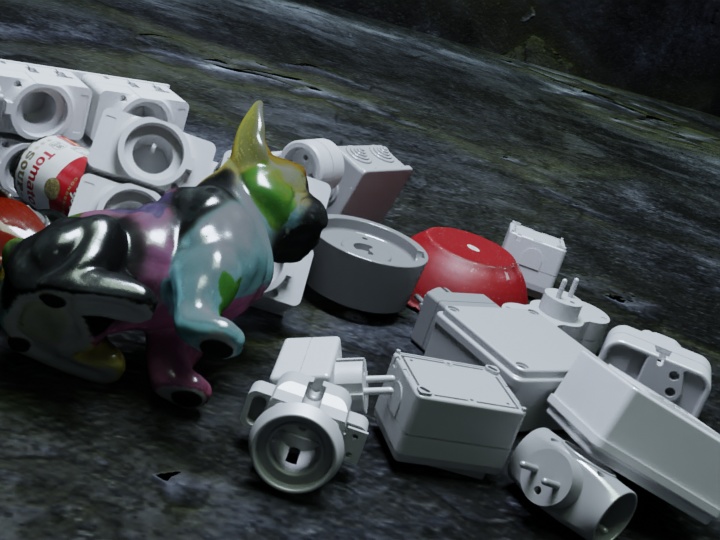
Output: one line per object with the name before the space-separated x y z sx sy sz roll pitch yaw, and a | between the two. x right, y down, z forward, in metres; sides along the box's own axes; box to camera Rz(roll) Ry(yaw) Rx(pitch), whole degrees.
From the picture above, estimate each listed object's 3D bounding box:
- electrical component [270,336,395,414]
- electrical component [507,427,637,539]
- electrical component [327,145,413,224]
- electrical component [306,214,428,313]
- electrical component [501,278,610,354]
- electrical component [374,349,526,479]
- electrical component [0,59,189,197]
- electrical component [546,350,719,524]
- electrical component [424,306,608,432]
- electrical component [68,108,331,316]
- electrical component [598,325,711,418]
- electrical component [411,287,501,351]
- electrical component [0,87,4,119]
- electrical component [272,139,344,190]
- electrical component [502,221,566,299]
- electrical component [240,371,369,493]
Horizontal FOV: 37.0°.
electrical component | -0.015 0.077 0.716 0.077 0.047 0.065 -3 19 6
electrical component | 0.131 0.138 0.703 0.077 0.044 0.079 36 5 40
electrical component | -0.005 -0.083 1.115 0.048 0.099 0.100 44 29 24
electrical component | 0.000 0.000 0.951 0.108 0.060 0.108 16 20 -6
electrical component | 0.180 0.040 0.982 0.138 0.073 0.052 -3 28 -45
electrical component | 0.065 0.101 0.736 0.096 0.061 0.061 11 21 -19
electrical component | -0.259 -0.122 0.983 0.186 0.105 0.060 2 25 -38
electrical component | 0.201 0.115 0.762 0.109 0.056 0.108 31 4 -11
electrical component | 0.125 0.078 0.859 0.109 0.056 0.109 4 24 -36
electrical component | -0.127 -0.044 0.846 0.186 0.105 0.060 18 -14 -14
electrical component | 0.257 0.090 0.947 0.095 0.053 0.059 22 20 12
electrical component | 0.076 0.040 0.931 0.066 0.047 0.077 4 24 -35
electrical component | -0.370 -0.134 0.916 0.060 0.105 0.186 -1 27 -43
electrical component | -0.072 -0.092 1.064 0.138 0.052 0.074 -15 0 34
electrical component | 0.180 -0.011 1.150 0.062 0.061 0.096 20 12 5
electrical component | -0.036 0.100 0.657 0.078 0.058 0.057 19 17 0
